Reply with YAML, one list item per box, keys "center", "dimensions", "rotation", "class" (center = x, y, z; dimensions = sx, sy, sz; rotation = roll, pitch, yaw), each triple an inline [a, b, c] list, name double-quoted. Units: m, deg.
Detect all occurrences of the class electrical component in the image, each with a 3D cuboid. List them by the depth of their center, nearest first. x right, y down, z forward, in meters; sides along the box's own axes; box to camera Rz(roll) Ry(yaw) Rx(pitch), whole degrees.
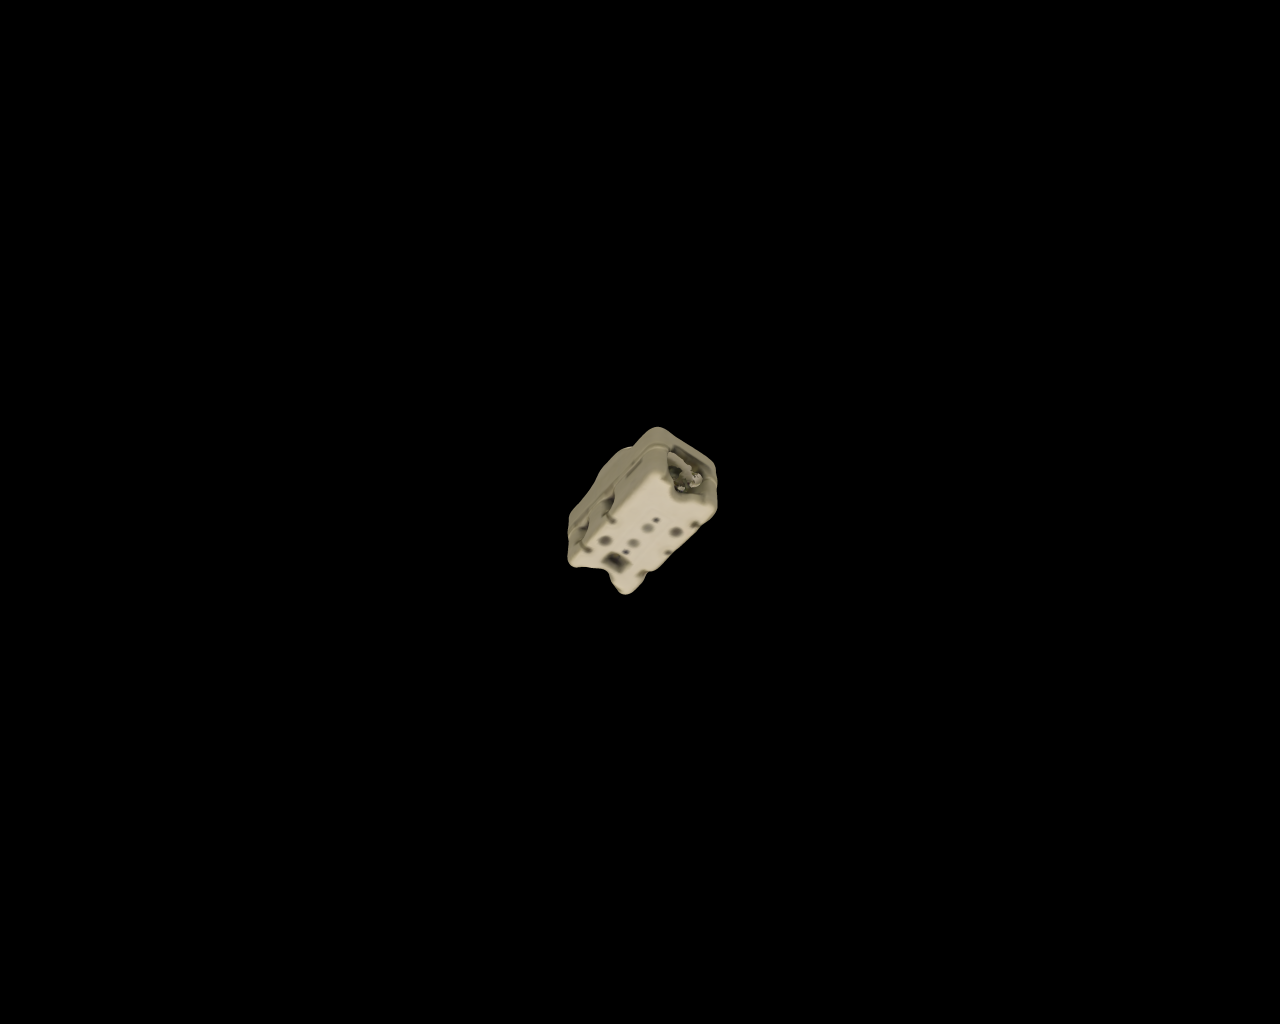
- center: [0.001, -0.003, 0.650]
  dimensions: [0.050, 0.089, 0.056]
  rotation: [32, 32, -22]
  class: "electrical component"
